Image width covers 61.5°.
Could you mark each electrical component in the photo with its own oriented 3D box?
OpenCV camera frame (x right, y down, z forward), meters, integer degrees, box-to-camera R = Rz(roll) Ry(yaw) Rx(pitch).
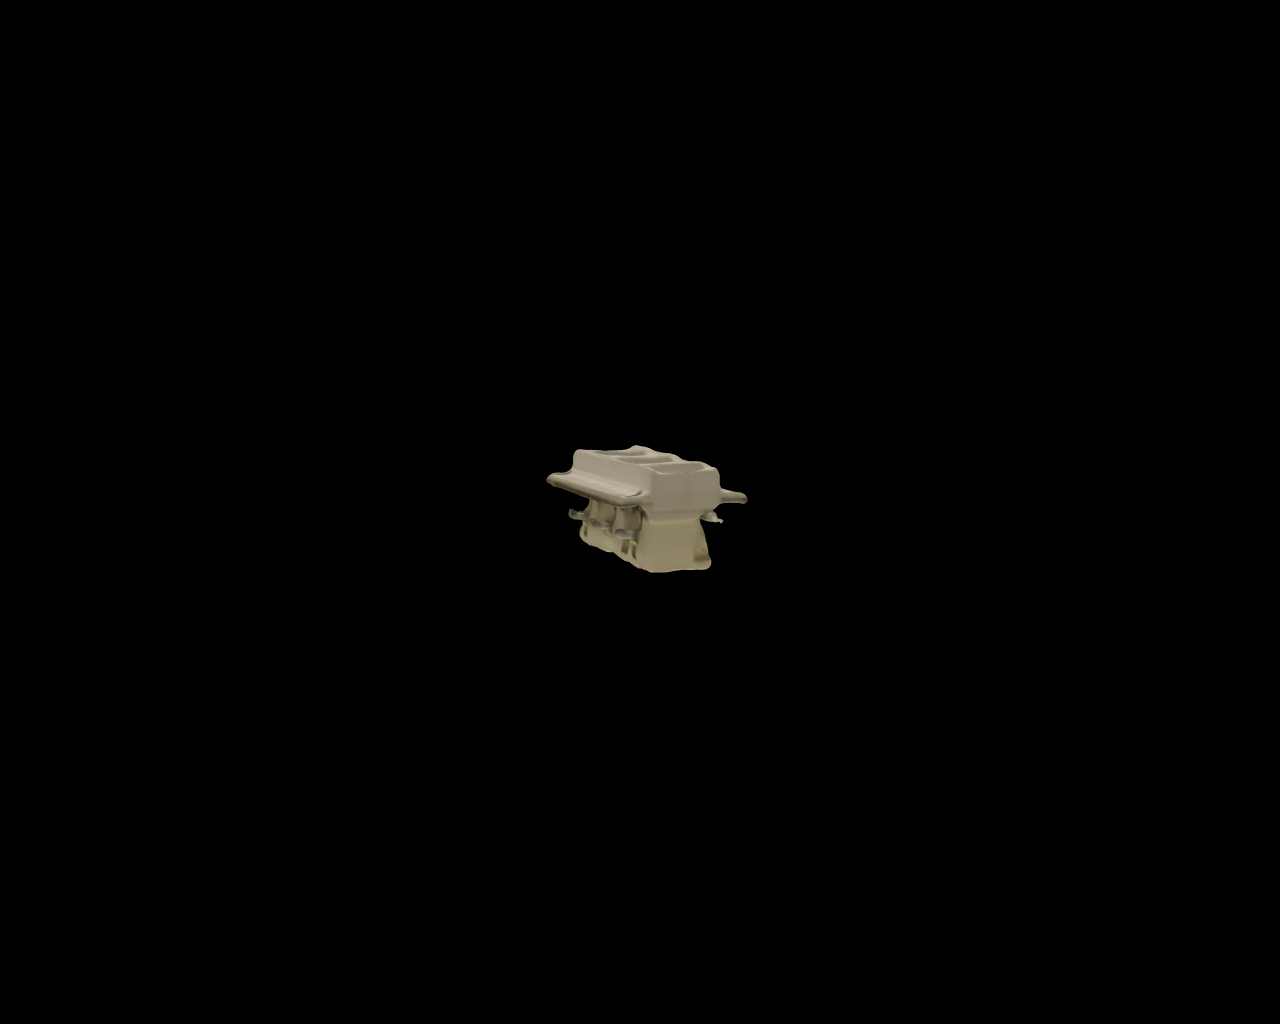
[{"bbox_3d":[0.001,-0.003,0.650,0.079,0.063,0.121,-4,10,-23],"label":"electrical component"}]
